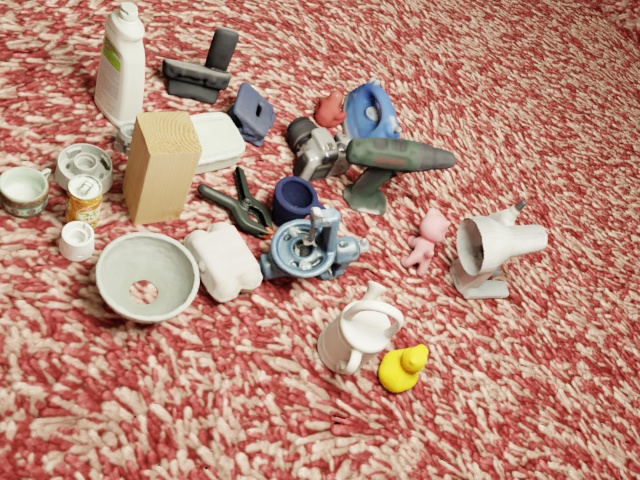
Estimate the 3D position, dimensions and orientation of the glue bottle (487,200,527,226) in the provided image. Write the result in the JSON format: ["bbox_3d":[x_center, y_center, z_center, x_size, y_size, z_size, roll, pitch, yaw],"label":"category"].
[{"bbox_3d":[0.420,-0.039,1.329,0.037,0.173,0.078,11,55,-20],"label":"glue bottle"}]

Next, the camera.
[{"bbox_3d":[-0.002,-0.217,1.285,0.143,0.100,0.136,-16,67,-34],"label":"camera"}]

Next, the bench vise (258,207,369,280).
[{"bbox_3d":[0.004,-0.006,1.069,0.208,0.219,0.121,-22,70,-35],"label":"bench vise"}]

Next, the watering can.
[{"bbox_3d":[0.075,0.152,1.016,0.101,0.194,0.173,8,56,-21],"label":"watering can"}]

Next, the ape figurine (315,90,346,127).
[{"bbox_3d":[0.029,-0.321,1.376,0.076,0.092,0.077,-32,76,-38],"label":"ape figurine"}]

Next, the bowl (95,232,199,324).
[{"bbox_3d":[-0.292,0.074,0.963,0.168,0.074,0.167,13,54,-18],"label":"bowl"}]

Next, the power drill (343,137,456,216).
[{"bbox_3d":[0.148,-0.143,1.240,0.230,0.208,0.075,10,55,-20],"label":"power drill"}]

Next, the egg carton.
[{"bbox_3d":[-0.179,0.039,1.046,0.107,0.069,0.150,-24,72,-36],"label":"egg carton"}]

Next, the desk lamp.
[{"bbox_3d":[0.367,0.034,1.227,0.204,0.213,0.118,1,58,-25],"label":"desk lamp"}]

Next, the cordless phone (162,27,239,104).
[{"bbox_3d":[-0.254,-0.393,1.223,0.148,0.185,0.094,3,57,-24],"label":"cordless phone"}]

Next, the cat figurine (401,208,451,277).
[{"bbox_3d":[0.240,-0.002,1.250,0.067,0.117,0.128,26,51,-8],"label":"cat figurine"}]

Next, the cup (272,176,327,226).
[{"bbox_3d":[-0.049,-0.062,1.162,0.118,0.095,0.092,27,51,-7],"label":"cup"}]

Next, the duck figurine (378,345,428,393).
[{"bbox_3d":[0.163,0.235,1.074,0.105,0.086,0.077,-33,77,-38],"label":"duck figurine"}]

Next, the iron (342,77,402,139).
[{"bbox_3d":[0.130,-0.307,1.384,0.119,0.141,0.258,-1,59,-26],"label":"iron"}]

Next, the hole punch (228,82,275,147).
[{"bbox_3d":[-0.148,-0.279,1.260,0.101,0.091,0.108,19,52,-14],"label":"hole punch"}]
